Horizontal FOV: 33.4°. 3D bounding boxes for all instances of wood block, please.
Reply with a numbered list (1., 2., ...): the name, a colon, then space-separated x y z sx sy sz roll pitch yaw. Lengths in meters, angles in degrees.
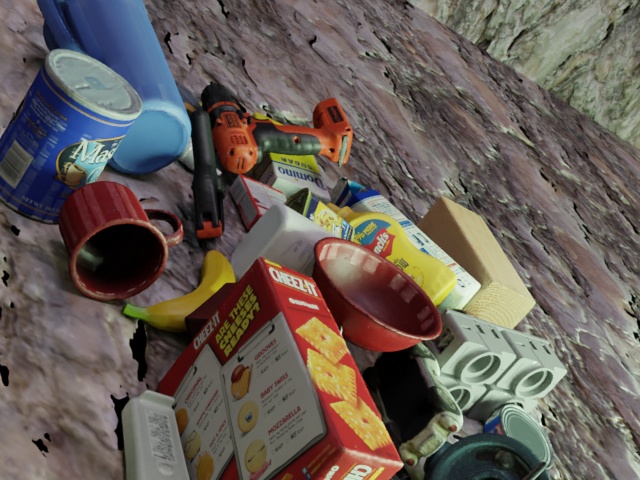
1. wood block: 0.211 0.042 1.526 0.090 0.091 0.206 25 25 -31

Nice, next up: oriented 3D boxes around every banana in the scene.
1. banana: -0.123 0.053 1.080 0.069 0.037 0.197 41 23 6

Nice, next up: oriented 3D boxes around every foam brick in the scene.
1. foam brick: -0.083 0.081 1.021 0.078 0.051 0.053 -43 126 -52

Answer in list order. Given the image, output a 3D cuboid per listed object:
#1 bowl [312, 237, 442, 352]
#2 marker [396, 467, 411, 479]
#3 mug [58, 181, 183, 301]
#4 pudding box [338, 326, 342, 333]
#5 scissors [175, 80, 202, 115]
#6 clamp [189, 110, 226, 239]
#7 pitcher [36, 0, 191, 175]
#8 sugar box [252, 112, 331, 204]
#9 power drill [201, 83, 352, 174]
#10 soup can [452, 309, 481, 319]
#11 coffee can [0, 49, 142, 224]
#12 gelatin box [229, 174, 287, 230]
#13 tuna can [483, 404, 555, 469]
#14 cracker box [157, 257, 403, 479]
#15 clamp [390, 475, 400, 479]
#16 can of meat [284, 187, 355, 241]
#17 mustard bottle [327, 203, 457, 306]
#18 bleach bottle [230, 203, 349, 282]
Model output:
1. bowl: 0.048 0.068 1.133 0.162 0.055 0.162 30 22 -14
2. marker: 0.059 0.203 1.082 0.020 0.020 0.121 16 30 -42
3. mug: -0.189 -0.006 1.014 0.117 0.093 0.082 -14 40 -19
4. pudding box: -0.029 0.120 1.038 0.090 0.039 0.113 4 20 6
5. scissors: -0.205 -0.207 1.493 0.202 0.016 0.096 42 23 11
6. clamp: -0.131 -0.070 1.237 0.171 0.039 0.120 -102 175 -57
7. pitcher: -0.246 -0.196 1.268 0.149 0.145 0.243 -9 47 -23
8. sugar box: -0.048 -0.104 1.486 0.093 0.048 0.176 22 25 -29
9. power drill: -0.062 -0.155 1.441 0.187 0.057 0.184 -4 41 -17
10. soup can: 0.203 0.133 1.366 0.102 0.069 0.068 21 27 -35
11. coffee can: -0.254 -0.101 1.050 0.102 0.140 0.103 31 23 -15
12. gelatin box: -0.069 -0.037 1.347 0.073 0.030 0.089 21 27 -37
13. tuna can: 0.229 0.235 1.234 0.086 0.034 0.086 33 32 -24
14. cracker box: -0.041 0.146 0.856 0.072 0.164 0.214 23 27 -36
15. clamp: 0.016 0.197 1.005 0.164 0.036 0.210 21 26 -41
16. can of meat: -0.008 0.002 1.288 0.083 0.058 0.102 37 44 -23
17. mustard bottle: 0.075 0.020 1.361 0.192 0.096 0.058 43 -1 15
18. bleach bottle: 0.024 0.059 1.232 0.250 0.103 0.068 33 15 -28
